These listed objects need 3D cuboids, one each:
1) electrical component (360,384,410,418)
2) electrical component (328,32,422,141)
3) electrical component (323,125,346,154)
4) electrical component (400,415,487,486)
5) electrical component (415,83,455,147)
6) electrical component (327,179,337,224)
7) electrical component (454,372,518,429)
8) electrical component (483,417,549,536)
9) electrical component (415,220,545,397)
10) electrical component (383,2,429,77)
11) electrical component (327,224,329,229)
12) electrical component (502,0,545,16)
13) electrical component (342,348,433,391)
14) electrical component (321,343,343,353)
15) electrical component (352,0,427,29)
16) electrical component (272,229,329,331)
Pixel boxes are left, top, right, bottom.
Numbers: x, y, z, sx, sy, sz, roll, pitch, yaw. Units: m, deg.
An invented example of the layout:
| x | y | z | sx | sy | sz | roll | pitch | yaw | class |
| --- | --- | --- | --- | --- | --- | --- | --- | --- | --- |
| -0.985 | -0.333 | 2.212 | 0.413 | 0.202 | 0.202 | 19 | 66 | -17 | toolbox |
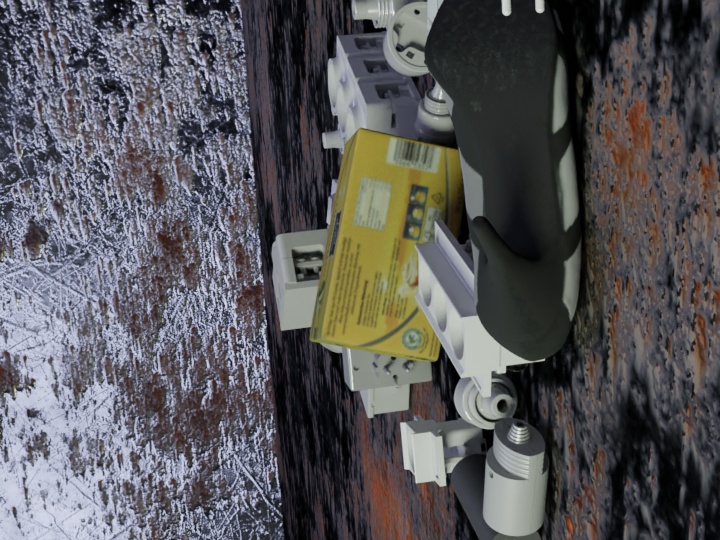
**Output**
| x | y | z | sx | sy | sz | roll | pitch | yaw | class |
| --- | --- | --- | --- | --- | --- | --- | --- | --- | --- |
| 0.024 | 0.101 | 1.196 | 0.099 | 0.048 | 0.099 | -110 | 16 | -53 | electrical component |
| 0.012 | -0.159 | 1.054 | 0.150 | 0.062 | 0.089 | -108 | 15 | -50 | electrical component |
| -0.010 | -0.146 | 1.190 | 0.048 | 0.062 | 0.048 | 174 | 90 | -81 | electrical component |
| 0.071 | 0.150 | 0.909 | 0.081 | 0.064 | 0.042 | -153 | 58 | -79 | electrical component |
| 0.063 | -0.129 | 0.856 | 0.035 | 0.035 | 0.061 | -107 | 17 | -46 | electrical component |
| 0.007 | -0.071 | 1.113 | 0.064 | 0.081 | 0.042 | 45 | 152 | 26 | electrical component |
| 0.096 | 0.096 | 0.789 | 0.062 | 0.043 | 0.043 | -177 | 81 | -79 | electrical component |
| 0.108 | 0.138 | 0.742 | 0.043 | 0.043 | 0.081 | -112 | 19 | -58 | electrical component |
| 0.084 | 0.022 | 0.751 | 0.121 | 0.063 | 0.078 | -116 | 22 | -63 | electrical component |
| 0.046 | -0.183 | 0.865 | 0.047 | 0.055 | 0.055 | -160 | 64 | -83 | electrical component |
| -0.001 | -0.031 | 1.189 | 0.063 | 0.079 | 0.121 | -67 | 14 | 5 | electrical component |
| 0.085 | -0.175 | 0.568 | 0.044 | 0.077 | 0.079 | -132 | 36 | -73 | electrical component |
| 0.030 | 0.091 | 1.052 | 0.076 | 0.083 | 0.047 | -143 | 47 | -77 | electrical component |
| -0.004 | 0.053 | 1.119 | 0.051 | 0.080 | 0.080 | 25 | 125 | 47 | electrical component |
| 0.025 | -0.228 | 0.932 | 0.043 | 0.062 | 0.043 | 174 | 90 | -80 | electrical component |
| 0.000 | 0.000 | 0.965 | 0.089 | 0.150 | 0.061 | 104 | 157 | -63 | electrical component |
